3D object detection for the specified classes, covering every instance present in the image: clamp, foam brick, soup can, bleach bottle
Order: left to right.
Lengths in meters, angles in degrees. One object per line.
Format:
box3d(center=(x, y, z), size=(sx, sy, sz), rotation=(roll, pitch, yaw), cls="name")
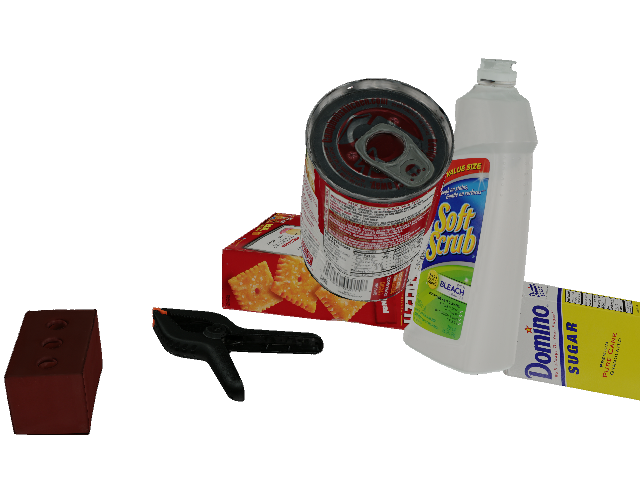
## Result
box3d(center=(-0.183, 0.091, 0.740), size=(0.053, 0.051, 0.078), rotation=(-1, 31, -4), cls="foam brick")
box3d(center=(-0.123, 0.125, 1.259), size=(0.210, 0.036, 0.164), rotation=(14, 23, 25), cls="clamp")
box3d(center=(0.025, -0.021, 0.524), size=(0.068, 0.068, 0.102), rotation=(0, -30, -3), cls="soup can")
box3d(center=(0.127, -0.023, 0.880), size=(0.067, 0.251, 0.103), rotation=(-4, 16, -32), cls="bleach bottle")

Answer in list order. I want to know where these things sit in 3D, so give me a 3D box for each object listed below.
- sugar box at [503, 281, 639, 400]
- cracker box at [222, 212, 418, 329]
box3d(center=(0.274, 0.102, 1.055), size=(0.176, 0.093, 0.048), rotation=(8, 22, 8), cls="sugar box")
box3d(center=(0.027, 0.030, 1.081), size=(0.214, 0.072, 0.164), rotation=(6, 15, 15), cls="cracker box")
